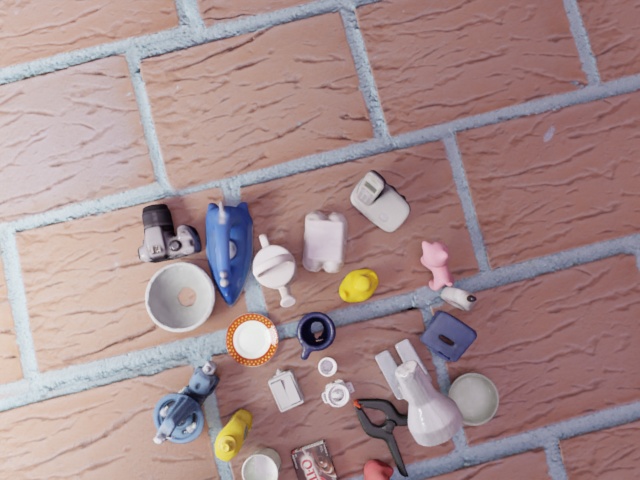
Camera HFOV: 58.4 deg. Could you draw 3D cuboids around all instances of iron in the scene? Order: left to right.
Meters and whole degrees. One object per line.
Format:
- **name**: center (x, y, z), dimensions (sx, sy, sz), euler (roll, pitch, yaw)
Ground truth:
- **iron**: center (-0.222, 0.031, 1.364), dimensions (0.118, 0.141, 0.258), euler (-3, 84, 0)

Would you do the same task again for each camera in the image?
- **camera**: center (-0.375, -0.020, 1.389), dimensions (0.143, 0.101, 0.137), euler (-12, 84, -1)

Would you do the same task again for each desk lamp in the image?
- **desk lamp**: center (0.218, 0.343, 1.300), dimensions (0.118, 0.213, 0.203), euler (-30, 85, -3)

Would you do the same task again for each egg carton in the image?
- **egg carton**: center (0.013, 0.005, 1.405), dimensions (0.107, 0.069, 0.150), euler (3, 84, 0)

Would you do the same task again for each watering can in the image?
- **watering can**: center (-0.101, 0.069, 1.335), dimensions (0.101, 0.194, 0.173), euler (-44, 86, -4)

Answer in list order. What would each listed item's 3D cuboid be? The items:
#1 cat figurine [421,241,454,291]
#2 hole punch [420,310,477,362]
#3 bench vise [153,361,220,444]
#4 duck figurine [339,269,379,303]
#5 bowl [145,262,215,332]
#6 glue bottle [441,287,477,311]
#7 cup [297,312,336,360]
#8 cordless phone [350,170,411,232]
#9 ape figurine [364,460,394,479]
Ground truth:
- **cat figurine**: center (0.287, 0.057, 1.377), dimensions (0.067, 0.117, 0.128), euler (-21, 85, -2)
- **hole punch**: center (0.307, 0.234, 1.373), dimensions (0.108, 0.091, 0.101), euler (33, 85, 3)
- **bench vise**: center (-0.313, 0.369, 1.290), dimensions (0.121, 0.219, 0.207), euler (13, 84, 1)
- **duck figurine**: center (0.096, 0.110, 1.387), dimensions (0.104, 0.086, 0.077), euler (-30, 85, -3)
- **bowl**: center (-0.330, 0.139, 1.386), dimensions (0.167, 0.074, 0.167), euler (0, 84, 0)
- **glue bottle**: center (0.336, 0.137, 1.342), dimensions (0.078, 0.173, 0.037), euler (26, 85, 3)
- **cup**: center (-0.014, 0.229, 1.369), dimensions (0.091, 0.095, 0.118), euler (24, 85, 2)
- **cordless phone**: center (0.149, -0.098, 1.358), dimensions (0.147, 0.185, 0.094), euler (38, 85, 4)
- **ape figurine**: center (0.138, 0.558, 1.339), dimensions (0.078, 0.092, 0.076), euler (-25, 85, -3)
